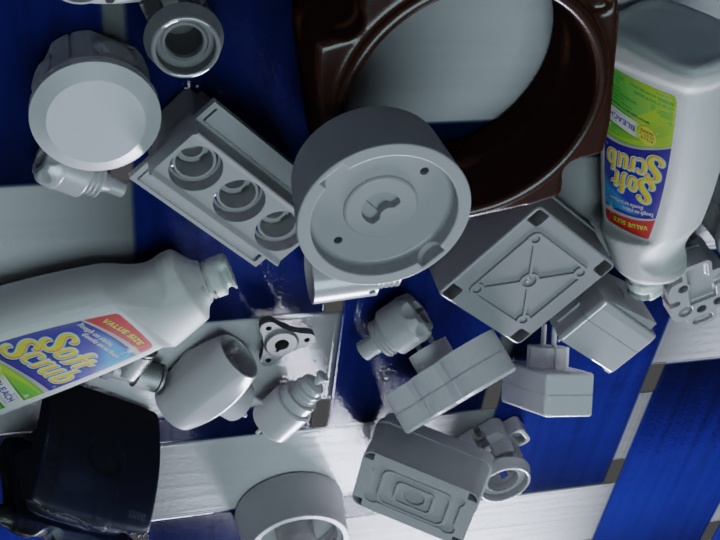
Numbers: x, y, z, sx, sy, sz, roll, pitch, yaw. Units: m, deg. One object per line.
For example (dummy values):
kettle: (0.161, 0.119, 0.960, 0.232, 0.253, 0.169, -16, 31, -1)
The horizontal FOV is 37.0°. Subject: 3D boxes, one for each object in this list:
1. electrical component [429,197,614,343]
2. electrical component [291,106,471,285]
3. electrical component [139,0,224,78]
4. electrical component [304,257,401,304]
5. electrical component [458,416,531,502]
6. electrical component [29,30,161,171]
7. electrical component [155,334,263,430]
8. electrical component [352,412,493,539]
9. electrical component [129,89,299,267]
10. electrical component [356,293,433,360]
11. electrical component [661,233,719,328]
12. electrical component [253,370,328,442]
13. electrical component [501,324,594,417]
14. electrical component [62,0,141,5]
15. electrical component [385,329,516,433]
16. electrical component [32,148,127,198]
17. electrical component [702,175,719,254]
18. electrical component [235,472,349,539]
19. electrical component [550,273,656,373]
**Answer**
electrical component: (0.126, -0.009, 0.861, 0.109, 0.056, 0.109, -42, 130, 20)
electrical component: (0.009, -0.051, 0.667, 0.108, 0.060, 0.108, -8, 133, -9)
electrical component: (-0.110, -0.150, 0.660, 0.048, 0.055, 0.066, -22, 134, 2)
electrical component: (0.000, 0.000, 0.839, 0.081, 0.043, 0.043, -8, 133, -11)
electrical component: (0.131, 0.185, 1.038, 0.078, 0.057, 0.058, -30, 133, 10)
electrical component: (-0.169, -0.107, 0.683, 0.080, 0.051, 0.080, -9, 133, -10)
electrical component: (-0.115, 0.100, 0.892, 0.077, 0.044, 0.079, -39, 131, 18)
electrical component: (0.058, 0.189, 0.985, 0.113, 0.057, 0.078, 21, 129, 9)
electrical component: (-0.087, -0.064, 0.739, 0.079, 0.063, 0.121, -38, 131, 17)
electrical component: (0.026, 0.052, 0.894, 0.062, 0.043, 0.043, -35, 132, 16)
electrical component: (0.278, 0.003, 0.920, 0.058, 0.057, 0.078, -22, 134, 2)
electrical component: (-0.057, 0.114, 0.926, 0.040, 0.040, 0.078, 30, 117, -36)
electrical component: (0.166, 0.086, 0.955, 0.047, 0.083, 0.075, 2, 92, -19)
electrical component: (-0.158, -0.196, 0.611, 0.077, 0.044, 0.079, 5, 129, -21)
electrical component: (0.066, 0.082, 0.917, 0.052, 0.073, 0.138, -22, 168, -40)
electrical component: (-0.187, -0.065, 0.727, 0.061, 0.035, 0.035, 22, 121, -34)
electrical component: (0.327, -0.046, 0.896, 0.080, 0.051, 0.080, -9, 133, -10)
electrical component: (-0.063, 0.252, 1.034, 0.108, 0.060, 0.108, -9, 133, -10)
electrical component: (0.200, 0.034, 0.920, 0.096, 0.061, 0.061, 30, 116, -36)
